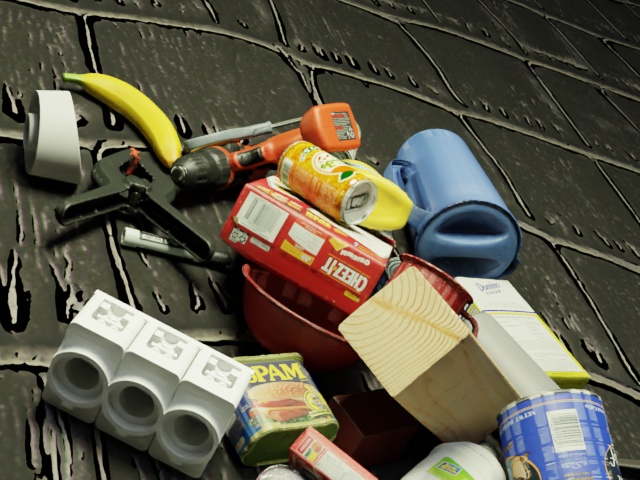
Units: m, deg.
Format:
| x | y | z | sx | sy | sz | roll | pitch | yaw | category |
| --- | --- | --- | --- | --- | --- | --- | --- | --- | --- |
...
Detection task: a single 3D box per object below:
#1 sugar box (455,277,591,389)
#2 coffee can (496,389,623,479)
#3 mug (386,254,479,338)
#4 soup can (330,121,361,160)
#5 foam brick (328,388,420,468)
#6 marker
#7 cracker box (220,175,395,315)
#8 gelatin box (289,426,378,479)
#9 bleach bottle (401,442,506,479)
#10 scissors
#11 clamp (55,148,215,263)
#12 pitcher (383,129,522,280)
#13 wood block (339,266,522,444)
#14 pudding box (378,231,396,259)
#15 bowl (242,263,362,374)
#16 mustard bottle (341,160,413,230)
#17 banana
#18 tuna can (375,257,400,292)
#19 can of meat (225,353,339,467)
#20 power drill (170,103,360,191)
| x | y | z | sx | sy | sz | roll | pitch | yaw | category |
| --- | --- | --- | --- | --- | --- | --- | --- | --- | --- |
| 0.228 | 0.116 | 1.257 | 0.093 | 0.048 | 0.176 | 5 | 32 | -35 | sugar box |
| 0.226 | 0.222 | 0.981 | 0.102 | 0.103 | 0.140 | 11 | 53 | -27 | coffee can |
| 0.112 | 0.080 | 1.127 | 0.117 | 0.081 | 0.093 | 34 | -10 | -1 | mug |
| 0.017 | -0.122 | 1.439 | 0.068 | 0.069 | 0.102 | 24 | 30 | -5 | soup can |
| 0.043 | 0.177 | 0.998 | 0.078 | 0.051 | 0.053 | -2 | 41 | -41 | foam brick |
| -0.151 | 0.010 | 1.137 | 0.121 | 0.020 | 0.020 | 15 | 31 | -22 | marker |
| -0.008 | 0.001 | 1.156 | 0.164 | 0.072 | 0.213 | 30 | 8 | 2 | cracker box |
| 0.009 | 0.201 | 0.899 | 0.073 | 0.089 | 0.030 | 37 | 67 | 14 | gelatin box |
| 0.110 | 0.245 | 0.936 | 0.103 | 0.068 | 0.250 | 38 | 28 | 16 | bleach bottle |
| -0.085 | -0.133 | 1.329 | 0.201 | 0.096 | 0.016 | -16 | 91 | -32 | scissors |
| -0.190 | -0.043 | 1.148 | 0.164 | 0.036 | 0.210 | 19 | 22 | -13 | clamp |
| 0.160 | -0.054 | 1.387 | 0.145 | 0.149 | 0.243 | -15 | 32 | 2 | pitcher |
| 0.111 | 0.120 | 1.005 | 0.091 | 0.090 | 0.206 | 51 | 2 | 35 | wood block |
| 0.034 | -0.020 | 1.321 | 0.113 | 0.039 | 0.090 | 21 | 28 | -16 | pudding box |
| -0.018 | 0.086 | 1.061 | 0.162 | 0.055 | 0.162 | 29 | 9 | -5 | bowl |
| 0.046 | -0.059 | 1.253 | 0.096 | 0.058 | 0.191 | 19 | 8 | -9 | mustard bottle |
| -0.230 | -0.153 | 1.320 | 0.198 | 0.037 | 0.069 | 37 | 46 | 18 | banana |
| 0.109 | 0.060 | 1.258 | 0.086 | 0.034 | 0.086 | 20 | 30 | -12 | tuna can |
| -0.043 | 0.153 | 0.960 | 0.101 | 0.058 | 0.084 | 1 | 41 | -38 | can of meat |
| -0.061 | -0.104 | 1.238 | 0.184 | 0.188 | 0.057 | -21 | 95 | -62 | power drill |
